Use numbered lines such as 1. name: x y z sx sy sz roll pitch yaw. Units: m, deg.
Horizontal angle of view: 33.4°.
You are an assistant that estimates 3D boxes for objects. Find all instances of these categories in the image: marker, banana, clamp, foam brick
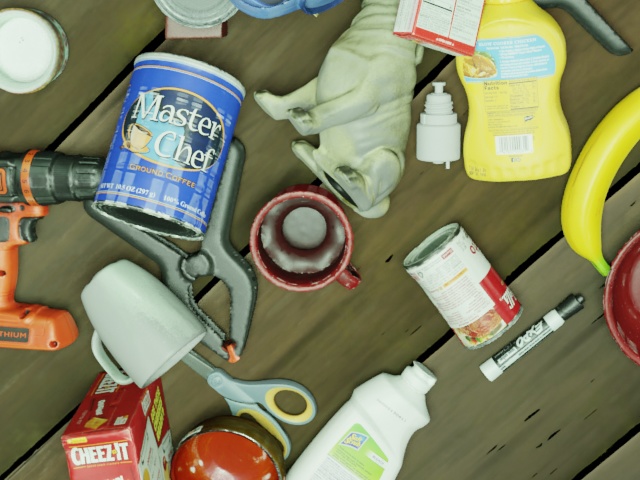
1. marker: 0.208 0.093 1.038 0.121 0.020 0.020 -41 98 10
2. banana: 0.270 -0.066 0.993 0.069 0.037 0.198 13 105 -21
3. clamp: -0.128 0.020 1.025 0.164 0.036 0.210 -13 98 7
4. foam brick: -0.111 -0.221 0.962 0.053 0.051 0.078 1 103 0
5. clamp: 0.222 -0.248 0.949 0.171 0.039 0.120 21 104 -3

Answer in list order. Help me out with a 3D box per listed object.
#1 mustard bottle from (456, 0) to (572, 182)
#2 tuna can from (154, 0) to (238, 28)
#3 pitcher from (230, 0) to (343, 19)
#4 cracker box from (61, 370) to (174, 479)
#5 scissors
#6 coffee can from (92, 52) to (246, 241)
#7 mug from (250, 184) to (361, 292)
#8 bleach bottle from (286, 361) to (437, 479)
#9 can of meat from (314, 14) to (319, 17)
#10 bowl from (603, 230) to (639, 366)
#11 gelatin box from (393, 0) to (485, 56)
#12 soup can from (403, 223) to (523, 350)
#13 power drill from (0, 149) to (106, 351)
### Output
1. mustard bottle: 0.171 -0.150 0.950 0.096 0.058 0.191 -2 112 17
2. tuna can: -0.102 -0.226 0.915 0.086 0.034 0.086 0 103 1
3. pitcher: -0.045 -0.302 0.848 0.243 0.149 0.145 49 129 5
4. cracker box: -0.179 0.248 1.014 0.072 0.164 0.214 -8 103 2
5. scissors: -0.082 0.133 1.058 0.096 0.016 0.201 -33 101 12
6. coffee can: -0.133 -0.081 0.945 0.103 0.103 0.140 15 80 -1
7. mug: -0.007 0.001 0.993 0.117 0.081 0.093 40 101 -7
8. bleach bottle: 0.034 0.229 1.054 0.102 0.068 0.251 36 99 -6
9. can of meat: -0.011 -0.264 0.945 0.102 0.057 0.084 43 100 -7
10. bowl: 0.342 0.046 1.003 0.162 0.055 0.162 0 103 2
11. gelatin box: 0.104 -0.207 0.902 0.073 0.030 0.089 10 93 -38
12. soup can: 0.134 0.043 1.005 0.068 0.068 0.102 -37 98 9
13. power drill: -0.273 0.007 1.007 0.184 0.057 0.188 2 101 15
